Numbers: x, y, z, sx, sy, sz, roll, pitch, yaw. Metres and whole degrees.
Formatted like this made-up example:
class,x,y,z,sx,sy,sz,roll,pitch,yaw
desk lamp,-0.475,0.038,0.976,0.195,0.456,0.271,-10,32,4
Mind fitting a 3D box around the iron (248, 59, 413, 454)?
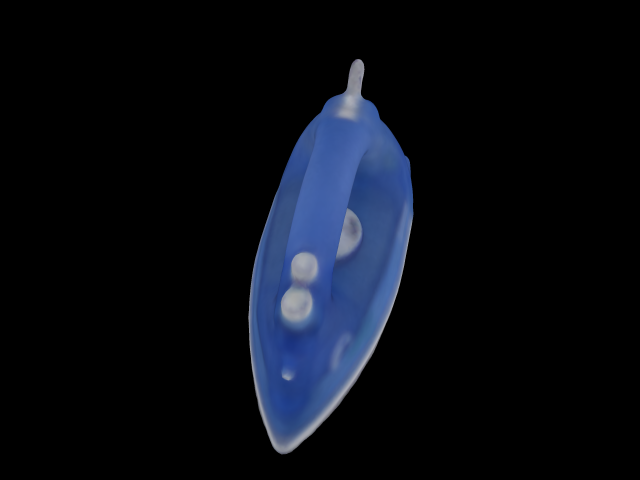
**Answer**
class,x,y,z,sx,sy,sz,roll,pitch,yaw
iron,0.004,0.001,0.400,0.118,0.141,0.258,9,54,7
